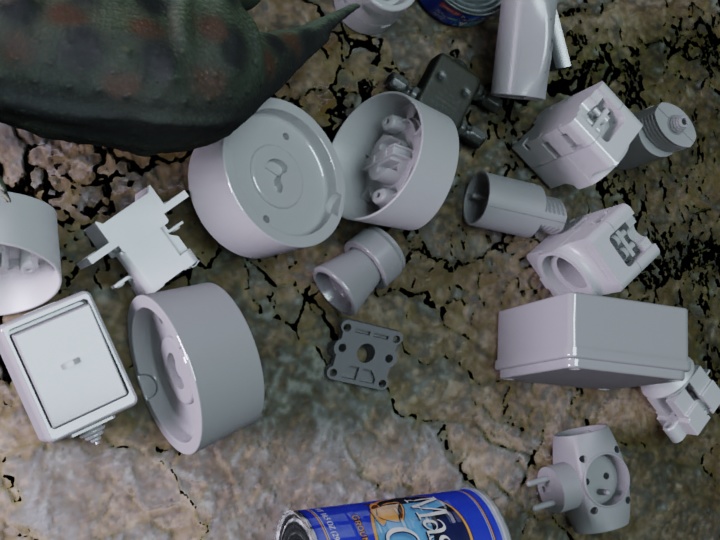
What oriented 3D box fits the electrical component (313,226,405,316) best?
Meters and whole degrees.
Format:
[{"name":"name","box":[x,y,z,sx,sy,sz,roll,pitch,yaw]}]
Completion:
[{"name":"electrical component","box":[0.000,0.000,0.791,0.055,0.045,0.045,-40,99,-23]}]

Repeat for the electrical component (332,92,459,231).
[{"name":"electrical component","box":[0.025,-0.078,0.787,0.064,0.099,0.099,16,77,-27]}]

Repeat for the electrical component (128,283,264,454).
[{"name":"electrical component","box":[-0.103,0.060,0.708,0.060,0.108,0.108,-18,90,-30]}]

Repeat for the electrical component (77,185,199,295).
[{"name":"electrical component","box":[-0.148,-0.017,0.733,0.081,0.042,0.063,-39,102,-22]}]

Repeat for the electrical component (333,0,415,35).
[{"name":"electrical component","box":[0.013,-0.214,0.826,0.055,0.047,0.055,3,81,-22]}]

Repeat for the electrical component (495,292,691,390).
[{"name":"electrical component","box":[0.176,0.056,0.823,0.109,0.109,0.056,8,77,-22]}]

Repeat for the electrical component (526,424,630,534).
[{"name":"electrical component","box":[0.166,0.167,0.838,0.079,0.044,0.077,-10,87,-23]}]

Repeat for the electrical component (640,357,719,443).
[{"name":"electrical component","box":[0.263,0.099,0.889,0.066,0.048,0.055,-47,109,-21]}]

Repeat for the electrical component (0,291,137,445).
[{"name":"electrical component","box":[-0.187,0.069,0.693,0.062,0.061,0.096,-25,92,-24]}]

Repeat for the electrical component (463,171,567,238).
[{"name":"electrical component","box":[0.128,-0.049,0.852,0.081,0.043,0.043,11,78,-21]}]

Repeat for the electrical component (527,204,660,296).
[{"name":"electrical component","box":[0.178,-0.009,0.843,0.056,0.089,0.050,-40,98,-23]}]

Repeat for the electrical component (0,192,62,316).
[{"name":"electrical component","box":[-0.236,-0.012,0.667,0.099,0.099,0.064,4,75,-22]}]

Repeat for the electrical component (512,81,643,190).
[{"name":"electrical component","box":[0.174,-0.102,0.855,0.056,0.089,0.050,44,69,-12]}]

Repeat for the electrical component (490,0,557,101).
[{"name":"electrical component","box":[0.132,-0.175,0.858,0.043,0.079,0.077,7,96,12]}]

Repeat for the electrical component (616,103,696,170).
[{"name":"electrical component","box":[0.242,-0.112,0.889,0.043,0.081,0.043,3,81,-23]}]

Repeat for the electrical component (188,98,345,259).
[{"name":"electrical component","box":[-0.070,-0.060,0.756,0.108,0.060,0.108,18,63,-40]}]
